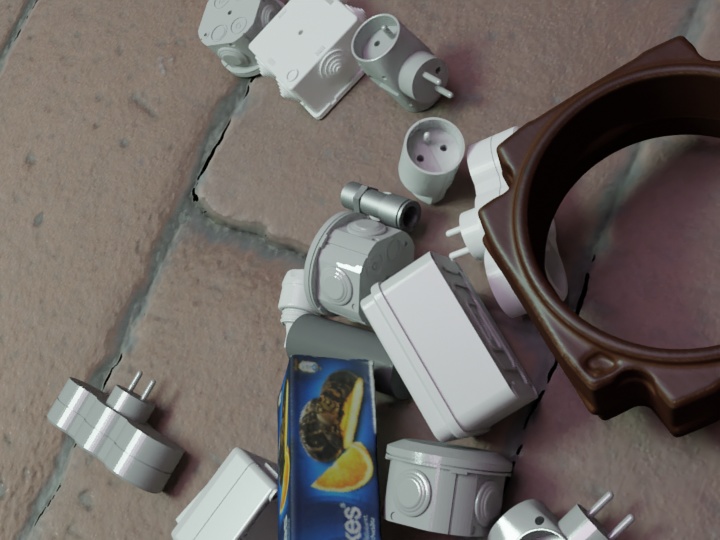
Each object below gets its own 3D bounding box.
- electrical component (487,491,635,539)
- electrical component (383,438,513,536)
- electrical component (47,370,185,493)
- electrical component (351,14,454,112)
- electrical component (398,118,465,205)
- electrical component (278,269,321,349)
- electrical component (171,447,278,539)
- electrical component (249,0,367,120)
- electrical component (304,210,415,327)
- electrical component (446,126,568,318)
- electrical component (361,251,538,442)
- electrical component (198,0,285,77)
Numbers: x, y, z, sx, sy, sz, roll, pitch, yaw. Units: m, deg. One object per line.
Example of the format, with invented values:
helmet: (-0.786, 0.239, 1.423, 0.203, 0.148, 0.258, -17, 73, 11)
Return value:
electrical component: (0.128, 0.166, 0.639, 0.079, 0.044, 0.077, -46, 50, 5)
electrical component: (0.054, 0.137, 0.681, 0.080, 0.080, 0.051, 4, 83, 36)
electrical component: (-0.192, 0.118, 0.876, 0.138, 0.052, 0.073, 25, 82, 40)
electrical component: (0.042, -0.154, 0.838, 0.043, 0.077, 0.079, -53, 49, 0)
electrical component: (0.051, -0.078, 0.798, 0.043, 0.081, 0.043, 1, 76, -2)
electrical component: (-0.047, 0.032, 0.833, 0.035, 0.035, 0.061, -1, 69, 34)
electrical component: (-0.078, 0.171, 0.765, 0.061, 0.062, 0.096, 37, 90, 40)
electrical component: (-0.039, -0.193, 0.932, 0.099, 0.048, 0.099, -46, 50, 6)
electrical component: (0.000, 0.000, 0.788, 0.051, 0.080, 0.080, 19, 78, 33)
electrical component: (0.094, -0.029, 0.756, 0.074, 0.052, 0.138, -21, 57, 25)
electrical component: (0.058, 0.051, 0.703, 0.057, 0.078, 0.113, -34, 74, 14)
electrical component: (-0.105, -0.223, 0.991, 0.080, 0.051, 0.080, -15, 59, 28)
